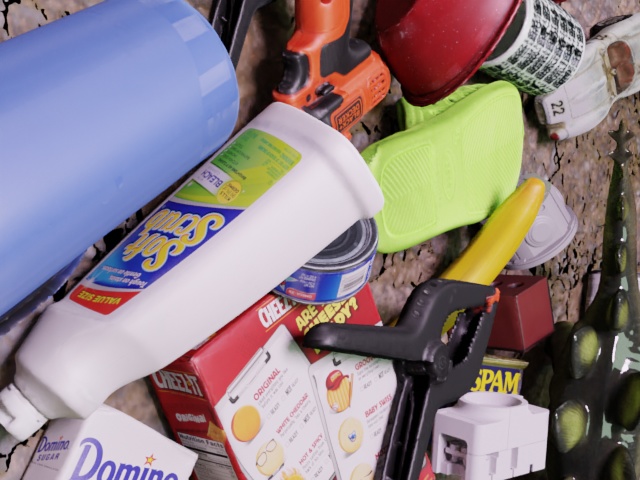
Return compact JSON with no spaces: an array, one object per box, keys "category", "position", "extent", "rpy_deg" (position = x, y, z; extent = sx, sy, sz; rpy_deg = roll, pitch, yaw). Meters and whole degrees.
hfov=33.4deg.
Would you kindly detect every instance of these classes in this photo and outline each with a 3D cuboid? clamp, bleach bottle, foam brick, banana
[{"category":"clamp","position":[-0.061,-0.188,0.714],"extent":[0.171,0.039,0.120],"rpy_deg":[-63,148,-25]},{"category":"bleach bottle","position":[-0.086,0.026,0.630],"extent":[0.250,0.103,0.068],"rpy_deg":[-42,129,-10]},{"category":"clamp","position":[0.073,0.099,0.769],"extent":[0.209,0.036,0.164],"rpy_deg":[-31,112,-47]},{"category":"foam brick","position":[0.152,0.061,0.911],"extent":[0.052,0.078,0.051],"rpy_deg":[-25,109,-43]},{"category":"banana","position":[0.114,0.033,0.861],"extent":[0.198,0.037,0.069],"rpy_deg":[-47,166,-3]}]

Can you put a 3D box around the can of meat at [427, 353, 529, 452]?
[{"category":"can of meat","position":[0.125,0.137,0.903],"extent":[0.101,0.058,0.084],"rpy_deg":[12,86,-43]}]

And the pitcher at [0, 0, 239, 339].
[{"category":"pitcher","position":[-0.159,-0.038,0.581],"extent":[0.242,0.149,0.145],"rpy_deg":[-39,102,-40]}]

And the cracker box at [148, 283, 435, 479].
[{"category":"cracker box","position":[-0.016,0.127,0.754],"extent":[0.163,0.072,0.213],"rpy_deg":[-37,115,-39]}]

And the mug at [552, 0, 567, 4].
[{"category":"mug","position":[0.182,-0.253,0.922],"extent":[0.117,0.082,0.093],"rpy_deg":[48,60,-34]}]

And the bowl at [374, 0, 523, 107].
[{"category":"bowl","position":[0.088,-0.182,0.792],"extent":[0.055,0.162,0.162],"rpy_deg":[26,73,-21]}]

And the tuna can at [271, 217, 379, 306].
[{"category":"tuna can","position":[-0.005,0.001,0.708],"extent":[0.086,0.086,0.034],"rpy_deg":[-35,151,-38]}]

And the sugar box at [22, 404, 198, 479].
[{"category":"sugar box","position":[-0.149,0.192,0.645],"extent":[0.093,0.048,0.176],"rpy_deg":[38,67,-38]}]

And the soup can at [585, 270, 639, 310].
[{"category":"soup can","position":[0.296,0.084,1.059],"extent":[0.068,0.069,0.102],"rpy_deg":[11,84,-44]}]

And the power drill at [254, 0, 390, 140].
[{"category":"power drill","position":[-0.020,-0.133,0.713],"extent":[0.184,0.057,0.188],"rpy_deg":[-44,144,-38]}]
